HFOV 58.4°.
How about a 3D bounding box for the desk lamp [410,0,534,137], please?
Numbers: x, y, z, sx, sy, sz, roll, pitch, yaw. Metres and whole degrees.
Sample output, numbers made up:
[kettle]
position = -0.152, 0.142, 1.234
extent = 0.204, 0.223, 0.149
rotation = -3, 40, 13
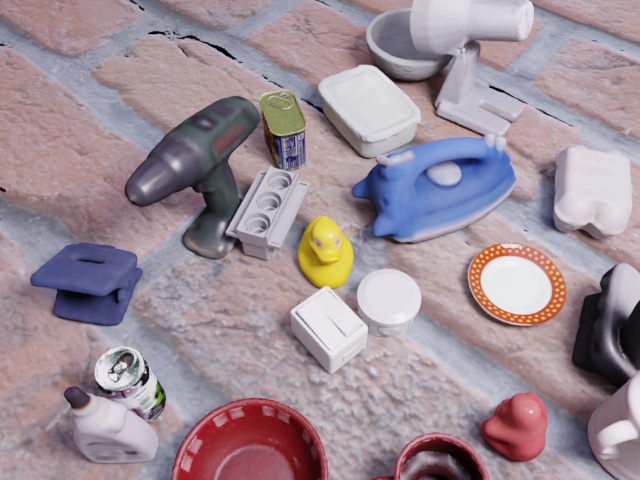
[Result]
[desk lamp]
position = 0.242, -0.301, 0.914
extent = 0.202, 0.214, 0.118
rotation = 29, 59, 20

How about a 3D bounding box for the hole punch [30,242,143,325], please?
[hole punch]
position = -0.298, 0.044, 0.738
extent = 0.108, 0.091, 0.101
rotation = 7, 54, 6

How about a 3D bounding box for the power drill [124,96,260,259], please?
[power drill]
position = -0.151, -0.073, 0.751
extent = 0.075, 0.208, 0.230
rotation = 21, 57, 15

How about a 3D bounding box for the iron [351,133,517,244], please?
[iron]
position = 0.180, -0.096, 0.809
extent = 0.258, 0.141, 0.118
rotation = -17, 55, -12

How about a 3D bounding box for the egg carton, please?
[egg carton]
position = 0.395, -0.072, 0.836
extent = 0.107, 0.069, 0.150
rotation = 12, 55, 9

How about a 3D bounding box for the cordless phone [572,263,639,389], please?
[cordless phone]
position = 0.371, 0.077, 0.656
extent = 0.094, 0.185, 0.148
rotation = 16, 55, 12

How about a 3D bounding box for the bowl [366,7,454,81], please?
[bowl]
position = 0.162, -0.339, 1.028
extent = 0.167, 0.075, 0.167
rotation = 0, 54, 0

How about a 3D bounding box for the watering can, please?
[watering can]
position = 0.362, 0.173, 0.581
extent = 0.173, 0.194, 0.100
rotation = -34, 61, -22

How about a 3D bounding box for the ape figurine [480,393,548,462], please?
[ape figurine]
position = 0.218, 0.197, 0.626
extent = 0.078, 0.092, 0.076
rotation = -9, 54, -6

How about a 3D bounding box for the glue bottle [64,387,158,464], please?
[glue bottle]
position = -0.221, 0.187, 0.583
extent = 0.078, 0.173, 0.037
rotation = 0, 54, 0

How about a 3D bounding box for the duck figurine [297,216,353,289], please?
[duck figurine]
position = 0.007, 0.003, 0.772
extent = 0.077, 0.086, 0.104
rotation = -7, 54, -5
